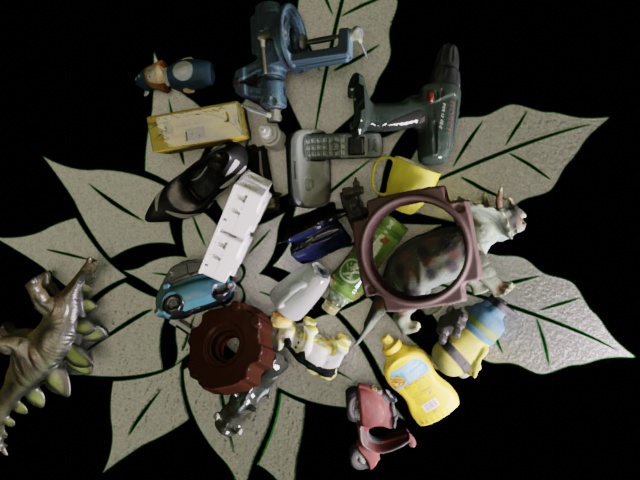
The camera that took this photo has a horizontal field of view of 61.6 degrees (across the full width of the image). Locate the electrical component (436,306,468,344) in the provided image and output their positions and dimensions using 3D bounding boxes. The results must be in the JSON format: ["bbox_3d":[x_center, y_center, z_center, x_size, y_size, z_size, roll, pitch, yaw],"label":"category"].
[{"bbox_3d":[0.252,0.154,1.017,0.021,0.094,0.063,43,133,-10],"label":"electrical component"}]

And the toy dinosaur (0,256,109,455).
[{"bbox_3d":[-0.555,0.225,1.067,0.198,0.105,0.471,38,102,-6],"label":"toy dinosaur"}]

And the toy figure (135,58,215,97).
[{"bbox_3d":[-0.278,-0.309,1.012,0.155,0.057,0.064,-3,58,4],"label":"toy figure"}]

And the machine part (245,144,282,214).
[{"bbox_3d":[-0.116,-0.116,1.038,0.084,0.039,0.138,-6,99,12],"label":"machine part"}]

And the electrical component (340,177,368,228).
[{"bbox_3d":[0.066,-0.066,1.003,0.045,0.102,0.078,-22,55,-1],"label":"electrical component"}]

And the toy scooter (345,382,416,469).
[{"bbox_3d":[0.121,0.367,1.068,0.135,0.075,0.183,-5,100,3],"label":"toy scooter"}]

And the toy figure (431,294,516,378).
[{"bbox_3d":[0.290,0.183,1.035,0.089,0.082,0.180,35,100,-3],"label":"toy figure"}]

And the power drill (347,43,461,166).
[{"bbox_3d":[0.155,-0.252,0.969,0.207,0.086,0.232,2,85,-18],"label":"power drill"}]

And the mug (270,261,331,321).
[{"bbox_3d":[-0.038,0.090,1.014,0.107,0.109,0.081,-46,70,19],"label":"mug"}]

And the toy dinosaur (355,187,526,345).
[{"bbox_3d":[0.211,0.046,1.003,0.405,0.131,0.192,-25,89,8],"label":"toy dinosaur"}]

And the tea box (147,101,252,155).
[{"bbox_3d":[-0.221,-0.206,1.000,0.170,0.098,0.068,-10,96,5],"label":"tea box"}]

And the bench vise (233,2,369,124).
[{"bbox_3d":[-0.040,-0.324,0.957,0.241,0.128,0.223,-3,77,21],"label":"bench vise"}]

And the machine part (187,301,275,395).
[{"bbox_3d":[-0.171,0.204,1.017,0.179,0.056,0.179,-10,63,20],"label":"machine part"}]

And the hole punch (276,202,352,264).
[{"bbox_3d":[-0.002,-0.003,1.010,0.142,0.116,0.092,-22,103,8],"label":"hole punch"}]

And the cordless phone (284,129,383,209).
[{"bbox_3d":[0.027,-0.135,1.009,0.184,0.089,0.146,-3,97,-3],"label":"cordless phone"}]

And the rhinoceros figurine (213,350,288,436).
[{"bbox_3d":[-0.133,0.296,1.052,0.073,0.112,0.190,37,89,-5],"label":"rhinoceros figurine"}]

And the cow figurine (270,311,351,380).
[{"bbox_3d":[-0.031,0.206,1.060,0.167,0.068,0.098,25,103,0],"label":"cow figurine"}]

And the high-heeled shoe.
[{"bbox_3d":[-0.236,-0.096,0.990,0.249,0.145,0.086,-35,94,4],"label":"high-heeled shoe"}]

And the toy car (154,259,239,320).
[{"bbox_3d":[-0.246,0.089,1.037,0.162,0.109,0.103,-20,79,-4],"label":"toy car"}]

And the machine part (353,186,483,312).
[{"bbox_3d":[0.165,0.016,0.918,0.201,0.087,0.201,-10,87,17],"label":"machine part"}]
